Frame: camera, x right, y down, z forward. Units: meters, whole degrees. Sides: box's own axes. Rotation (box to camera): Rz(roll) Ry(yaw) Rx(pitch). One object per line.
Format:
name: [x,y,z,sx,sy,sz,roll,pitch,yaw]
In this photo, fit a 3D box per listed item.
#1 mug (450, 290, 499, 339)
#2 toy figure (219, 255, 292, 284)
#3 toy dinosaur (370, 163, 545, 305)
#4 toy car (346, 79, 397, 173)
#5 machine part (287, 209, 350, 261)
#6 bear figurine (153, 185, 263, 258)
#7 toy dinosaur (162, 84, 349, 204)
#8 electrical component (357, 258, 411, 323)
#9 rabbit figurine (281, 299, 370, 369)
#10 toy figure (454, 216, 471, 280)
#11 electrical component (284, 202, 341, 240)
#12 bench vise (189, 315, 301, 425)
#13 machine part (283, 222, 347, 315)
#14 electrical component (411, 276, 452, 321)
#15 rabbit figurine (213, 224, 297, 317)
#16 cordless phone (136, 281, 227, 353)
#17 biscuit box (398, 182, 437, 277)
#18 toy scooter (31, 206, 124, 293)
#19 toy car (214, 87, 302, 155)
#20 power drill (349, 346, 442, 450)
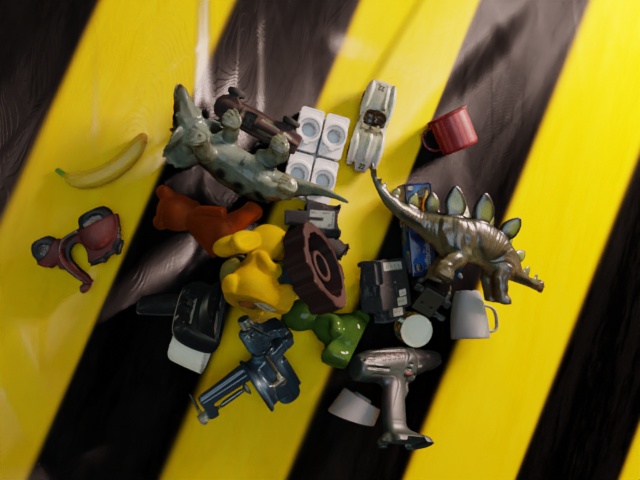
mug: [0.338,0.163,1.177,0.110,0.081,0.107,-2,80,-4]
toy figure: [-0.116,0.074,1.110,0.180,0.089,0.082,9,83,-5]
toy dinosaur: [0.288,-0.002,1.106,0.471,0.105,0.198,24,81,-16]
toy car: [0.111,-0.244,1.159,0.073,0.056,0.201,16,87,-8]
machine part: [-0.002,-0.003,1.154,0.139,0.039,0.084,29,77,-5]
bear figurine: [-0.236,-0.042,1.096,0.196,0.132,0.120,27,122,21]
toy dinosaur: [-0.150,-0.144,1.064,0.405,0.192,0.131,35,70,-8]
electrical component: [0.137,0.106,1.131,0.115,0.058,0.134,1,83,-48]
rabbit figurine: [0.007,0.167,1.117,0.170,0.121,0.159,25,83,8]
toy figure: [0.305,0.021,1.184,0.057,0.064,0.154,16,91,-43]
electrical component: [-0.015,-0.039,1.112,0.119,0.048,0.074,-1,83,-8]
bench vise: [-0.148,0.271,1.072,0.241,0.129,0.223,-33,126,-15]
machine part: [-0.010,0.055,1.034,0.056,0.179,0.179,-23,93,19]
electrical component: [0.244,0.125,1.185,0.102,0.045,0.078,25,115,-4]
rabbit figurine: [-0.123,0.043,1.014,0.162,0.122,0.173,33,61,-28]
cordless phone: [-0.284,0.150,1.063,0.184,0.147,0.088,-2,132,3]
biscuit box: [0.212,-0.022,1.170,0.063,0.059,0.202,-5,91,-8]
toy scooter: [-0.465,0.025,1.071,0.184,0.075,0.135,-31,93,-3]
toy car: [-0.131,-0.239,1.101,0.202,0.053,0.089,31,95,13]
power drill: [0.175,0.316,1.099,0.232,0.086,0.207,12,60,-26]
